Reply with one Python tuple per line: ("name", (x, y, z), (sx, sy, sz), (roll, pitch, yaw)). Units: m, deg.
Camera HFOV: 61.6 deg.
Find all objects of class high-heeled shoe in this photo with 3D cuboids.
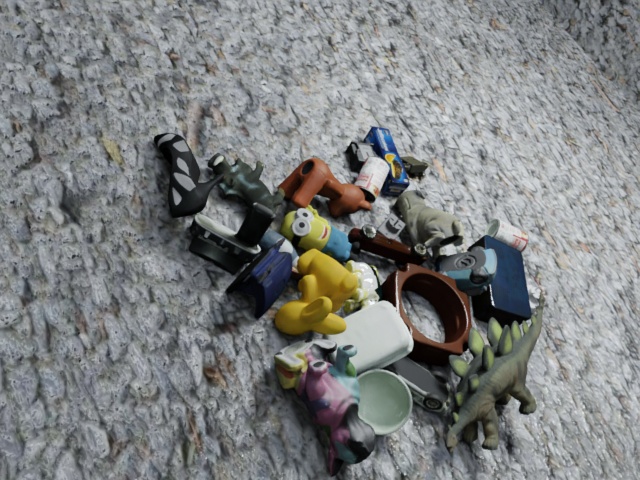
("high-heeled shoe", (-0.309, -0.133, 1.109), (0.249, 0.086, 0.145), (31, 59, 31))

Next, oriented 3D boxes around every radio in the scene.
("radio", (0.460, 0.108, 1.381), (0.131, 0.073, 0.230), (21, 50, -16))

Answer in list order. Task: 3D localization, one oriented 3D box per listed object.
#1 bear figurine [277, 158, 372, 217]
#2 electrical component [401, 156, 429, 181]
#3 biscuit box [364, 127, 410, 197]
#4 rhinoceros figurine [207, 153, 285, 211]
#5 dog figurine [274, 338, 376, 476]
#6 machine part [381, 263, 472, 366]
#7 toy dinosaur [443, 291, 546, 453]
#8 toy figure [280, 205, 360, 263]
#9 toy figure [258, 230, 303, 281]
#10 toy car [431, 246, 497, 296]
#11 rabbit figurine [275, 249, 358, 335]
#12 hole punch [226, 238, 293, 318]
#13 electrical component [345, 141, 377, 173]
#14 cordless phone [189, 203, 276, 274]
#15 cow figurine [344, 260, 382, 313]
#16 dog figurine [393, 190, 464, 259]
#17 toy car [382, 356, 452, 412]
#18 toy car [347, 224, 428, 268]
("bear figurine", (0.018, -0.103, 1.273), (0.195, 0.132, 0.120), (39, 2, -40))
("electrical component", (0.257, -0.202, 1.518), (0.102, 0.045, 0.078), (-13, 36, -39))
("biscuit box", (0.179, -0.216, 1.469), (0.063, 0.059, 0.203), (3, 55, -29))
("rhinoceros figurine", (-0.168, -0.119, 1.193), (0.190, 0.073, 0.112), (46, 58, 5))
("dog figurine", (0.013, 0.300, 0.964), (0.108, 0.192, 0.219), (-19, 102, -42))
("machine part", (0.232, 0.167, 1.195), (0.201, 0.087, 0.201), (18, 51, -17))
("toy dinosaur", (0.380, 0.273, 1.130), (0.471, 0.105, 0.198), (-31, 107, -40))
("toy figure", (-0.003, -0.001, 1.190), (0.180, 0.089, 0.082), (29, 35, -20))
("toy figure", (-0.063, 0.045, 1.137), (0.154, 0.058, 0.064), (41, 85, 1))
("toy car", (0.355, 0.089, 1.306), (0.102, 0.162, 0.109), (63, 27, -30))
("rabbit figurine", (-0.007, 0.126, 1.051), (0.173, 0.121, 0.163), (-41, 36, -11))
("hole punch", (-0.105, 0.078, 1.052), (0.092, 0.116, 0.142), (47, 47, -3))
("electrical component", (0.118, -0.205, 1.435), (0.075, 0.047, 0.119), (6, 53, -26))
("cordless phone", (-0.171, -0.027, 1.040), (0.146, 0.184, 0.089), (30, 52, -8))
("cow figurine", (0.102, 0.127, 1.165), (0.098, 0.068, 0.167), (6, 55, -34))
("dog figurine", (0.270, -0.064, 1.338), (0.121, 0.172, 0.190), (4, 62, -41))
("toy car", (0.184, 0.281, 1.103), (0.202, 0.056, 0.073), (33, 40, -6))
("toy car", (0.158, 0.016, 1.261), (0.202, 0.089, 0.053), (17, 53, -17))
